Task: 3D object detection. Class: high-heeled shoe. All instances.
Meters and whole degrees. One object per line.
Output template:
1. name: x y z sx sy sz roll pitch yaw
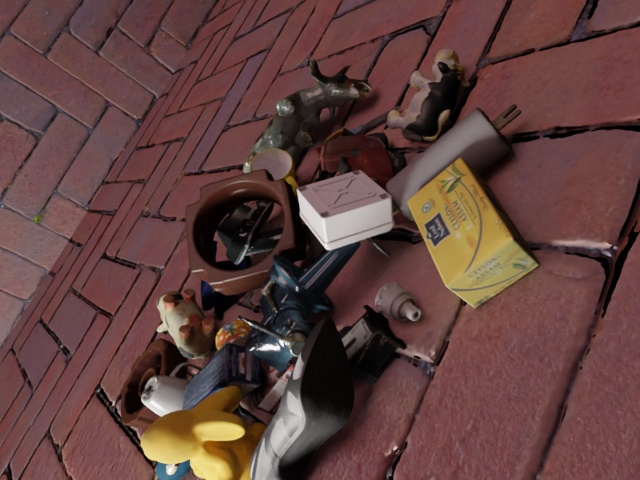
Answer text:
1. high-heeled shoe: -0.034 0.220 0.702 0.145 0.086 0.248 -4 74 56

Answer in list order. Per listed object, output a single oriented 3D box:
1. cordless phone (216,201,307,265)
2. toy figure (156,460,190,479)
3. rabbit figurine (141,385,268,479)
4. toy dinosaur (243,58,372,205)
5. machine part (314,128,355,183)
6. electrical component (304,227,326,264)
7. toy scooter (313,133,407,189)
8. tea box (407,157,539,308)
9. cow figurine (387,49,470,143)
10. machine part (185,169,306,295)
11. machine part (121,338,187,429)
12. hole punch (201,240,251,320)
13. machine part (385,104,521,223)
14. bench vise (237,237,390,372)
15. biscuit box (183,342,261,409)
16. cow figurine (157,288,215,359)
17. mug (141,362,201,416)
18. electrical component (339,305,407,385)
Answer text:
1. cordless phone: -0.097 -0.028 1.070 0.184 0.088 0.147 -9 32 26
2. toy figure: -0.219 0.335 0.878 0.154 0.058 0.064 -57 29 22
3. rabbit figurine: -0.159 0.290 0.754 0.162 0.173 0.122 -50 28 16
4. toy dinosaur: -0.062 -0.243 1.185 0.405 0.131 0.192 -39 15 43
5. machine part: 0.027 -0.141 1.007 0.039 0.084 0.139 28 74 15
6. electrical component: -0.002 -0.003 0.929 0.094 0.021 0.063 -55 52 37
7. toy scooter: 0.062 -0.130 0.896 0.184 0.135 0.075 -107 16 -56
8. tea box: 0.185 -0.013 0.675 0.098 0.068 0.170 -41 37 21
9. cow figurine: 0.192 -0.238 0.879 0.167 0.068 0.098 -59 37 0
10. machine part: -0.133 -0.013 0.969 0.201 0.087 0.201 -15 65 9
11. machine part: -0.340 0.295 1.100 0.179 0.056 0.179 -33 39 32
12. hole punch: -0.211 0.078 1.104 0.116 0.092 0.142 -43 37 25
13. machine part: 0.179 -0.103 0.762 0.243 0.079 0.079 -39 35 22
14. bench vise: -0.016 0.068 0.798 0.240 0.129 0.224 -48 9 5
15. biscuit box: -0.161 0.232 0.862 0.202 0.059 0.063 -45 40 45
16. cow figurine: -0.276 0.168 1.093 0.195 0.085 0.127 40 136 43
17. mug: -0.253 0.271 0.957 0.081 0.107 0.109 -4 60 50
18. electrical component: 0.050 0.154 0.720 0.119 0.047 0.075 -51 31 7
